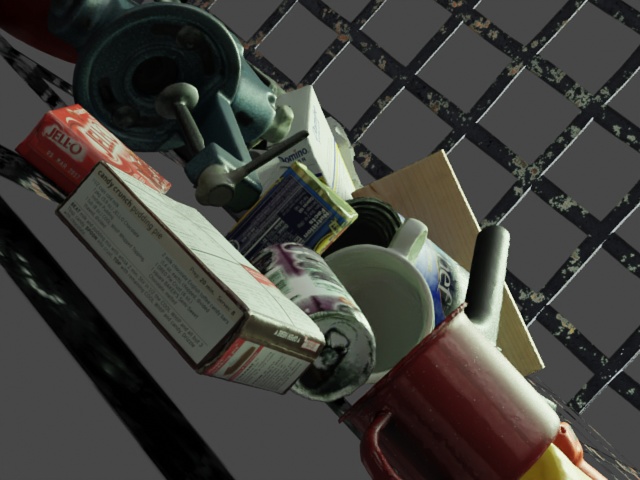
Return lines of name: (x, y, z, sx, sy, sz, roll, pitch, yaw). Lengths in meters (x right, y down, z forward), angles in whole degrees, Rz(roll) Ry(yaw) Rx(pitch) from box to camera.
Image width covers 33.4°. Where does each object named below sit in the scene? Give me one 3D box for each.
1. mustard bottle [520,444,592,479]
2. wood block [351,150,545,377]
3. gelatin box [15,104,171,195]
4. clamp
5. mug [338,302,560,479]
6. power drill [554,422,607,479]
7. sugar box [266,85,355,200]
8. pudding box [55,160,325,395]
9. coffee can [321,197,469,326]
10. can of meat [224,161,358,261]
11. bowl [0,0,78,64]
mustard bottle: (0.186, 0.202, 0.674, 0.191, 0.058, 0.096, 40, 14, -24)
wood block: (0.112, 0.035, 0.956, 0.090, 0.091, 0.206, 9, 56, -84)
gelatin box: (-0.120, -0.040, 0.583, 0.073, 0.030, 0.089, 41, 5, -8)
clamp: (0.113, 0.082, 0.766, 0.209, 0.036, 0.164, -19, 96, -58)
mug: (0.064, 0.097, 0.550, 0.081, 0.093, 0.117, 47, 36, 8)
power drill: (0.254, 0.239, 0.903, 0.188, 0.057, 0.184, 46, 2, 16)
sugar box: (0.002, -0.046, 0.998, 0.093, 0.048, 0.176, -86, 154, -54)
pudding box: (-0.059, 0.019, 0.499, 0.114, 0.039, 0.090, 41, 5, 26)
coffee can: (0.058, 0.043, 0.824, 0.140, 0.103, 0.103, 37, 7, -44)
can of meat: (-0.023, -0.004, 0.703, 0.057, 0.084, 0.102, 43, 4, 2)
bowl: (-0.216, -0.187, 0.874, 0.162, 0.055, 0.162, 26, 13, -7)
